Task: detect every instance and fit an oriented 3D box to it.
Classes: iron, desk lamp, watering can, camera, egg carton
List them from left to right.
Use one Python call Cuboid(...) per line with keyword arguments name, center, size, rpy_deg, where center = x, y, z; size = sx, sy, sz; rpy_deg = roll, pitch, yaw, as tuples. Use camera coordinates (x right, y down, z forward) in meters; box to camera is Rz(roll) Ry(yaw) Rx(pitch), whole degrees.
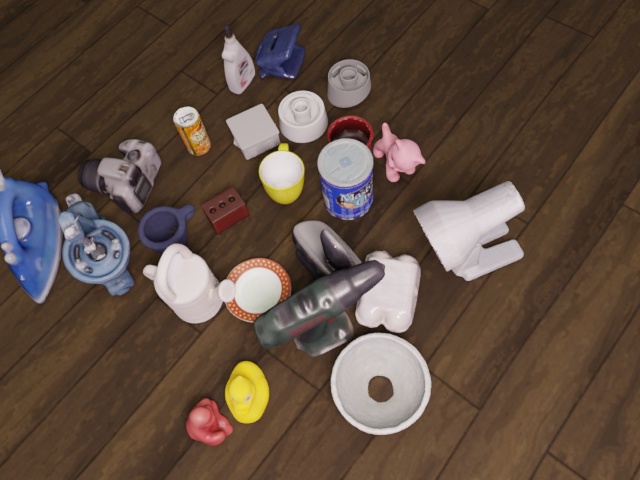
Cuboid(name="iron", center=(-0.587, -0.014, 1.118), size=(0.118, 0.141, 0.258), rpy_deg=(-17, 65, -3))
Cuboid(name="camera", center=(-0.423, -0.145, 1.188), size=(0.136, 0.101, 0.143), rpy_deg=(12, 67, 10))
Cuboid(name="watering can", center=(-0.235, 0.072, 1.020), size=(0.173, 0.194, 0.101), rpy_deg=(-6, 65, 2))
Cuboid(name="egg carton", center=(0.126, 0.093, 1.050), size=(0.107, 0.069, 0.150), rpy_deg=(8, 66, 8))
Cuboid(name="desk lamp", center=(0.266, -0.015, 1.009), size=(0.203, 0.214, 0.118), rpy_deg=(-22, 65, -6))

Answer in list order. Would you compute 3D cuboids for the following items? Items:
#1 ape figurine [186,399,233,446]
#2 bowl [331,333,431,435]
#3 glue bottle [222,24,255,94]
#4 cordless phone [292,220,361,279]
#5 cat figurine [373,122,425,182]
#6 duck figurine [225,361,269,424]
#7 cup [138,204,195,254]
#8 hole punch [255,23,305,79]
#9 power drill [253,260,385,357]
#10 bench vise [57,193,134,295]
Cuboid(name="ape figurine", center=(-0.194, 0.305, 0.966), size=(0.076, 0.092, 0.078), rpy_deg=(-6, 65, 2))
Cuboid(name="bowl", center=(0.103, 0.249, 0.977), size=(0.167, 0.075, 0.167), rpy_deg=(-2, 65, 4))
Cuboid(name="glue bottle", center=(-0.185, -0.401, 1.246), size=(0.037, 0.173, 0.078), rpy_deg=(22, 69, 14))
Cuboid(name="cordless phone", center=(0.010, 0.004, 1.037), size=(0.094, 0.185, 0.147), rpy_deg=(-39, 68, -13))
Cuboid(name="cat figurine", center=(0.157, -0.179, 1.147), size=(0.067, 0.118, 0.127), rpy_deg=(-25, 66, -7))
Cuboid(name="duck figurine", center=(-0.131, 0.257, 0.986), size=(0.077, 0.086, 0.104), rpy_deg=(-5, 65, 3))
Cuboid(name="cup", center=(-0.286, -0.016, 1.120), size=(0.118, 0.095, 0.091), rpy_deg=(-40, 68, -13))
Cuboid(name="hole punch", center=(-0.094, -0.431, 1.298), size=(0.101, 0.091, 0.109), rpy_deg=(11, 67, 10))
Cuboid(name="power drill", center=(0.005, 0.124, 0.969), size=(0.230, 0.208, 0.075), rpy_deg=(-26, 66, -7))
Cuboid(name="bench vise", center=(-0.444, -0.007, 1.060), size=(0.207, 0.220, 0.121), rpy_deg=(37, 73, 19))
